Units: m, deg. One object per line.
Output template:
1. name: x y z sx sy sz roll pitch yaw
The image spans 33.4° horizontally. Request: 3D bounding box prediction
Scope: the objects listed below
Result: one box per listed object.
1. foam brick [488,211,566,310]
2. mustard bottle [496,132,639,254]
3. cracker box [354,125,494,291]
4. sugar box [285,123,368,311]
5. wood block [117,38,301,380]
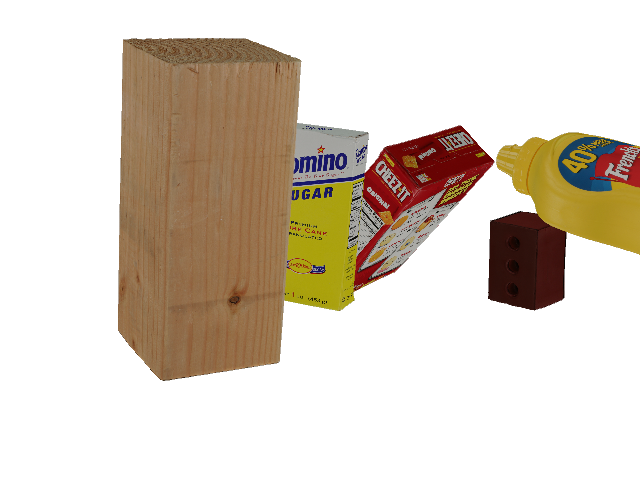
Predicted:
1. foam brick: 0.188 0.018 0.971 0.053 0.078 0.051 13 21 41
2. mustard bottle: 0.202 -0.031 0.709 0.192 0.058 0.096 21 40 37
3. cracker box: 0.081 -0.030 1.247 0.163 0.072 0.214 -22 -24 -49
4. sugar box: -0.008 -0.025 1.064 0.093 0.176 0.048 9 16 20
5. wood block: -0.077 -0.024 0.706 0.090 0.206 0.090 -6 22 -28
